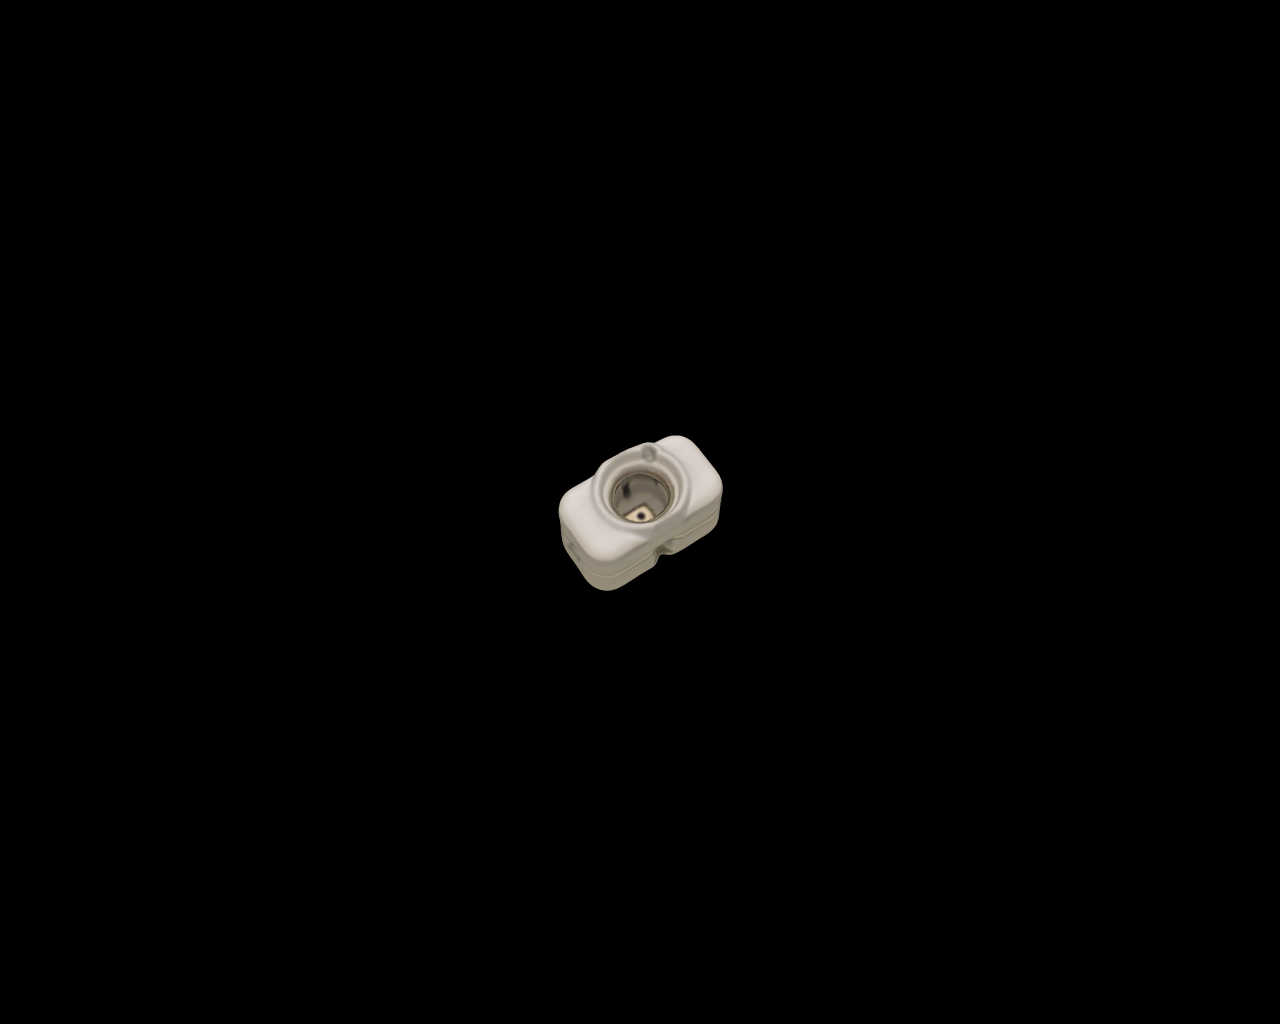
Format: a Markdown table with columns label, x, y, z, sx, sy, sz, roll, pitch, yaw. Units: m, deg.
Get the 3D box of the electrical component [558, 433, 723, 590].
| label | x | y | z | sx | sy | sz | roll | pitch | yaw |
| --- | --- | --- | --- | --- | --- | --- | --- | --- | --- |
| electrical component | 0.001 | -0.003 | 0.650 | 0.095 | 0.054 | 0.059 | -30 | -23 | -14 |
